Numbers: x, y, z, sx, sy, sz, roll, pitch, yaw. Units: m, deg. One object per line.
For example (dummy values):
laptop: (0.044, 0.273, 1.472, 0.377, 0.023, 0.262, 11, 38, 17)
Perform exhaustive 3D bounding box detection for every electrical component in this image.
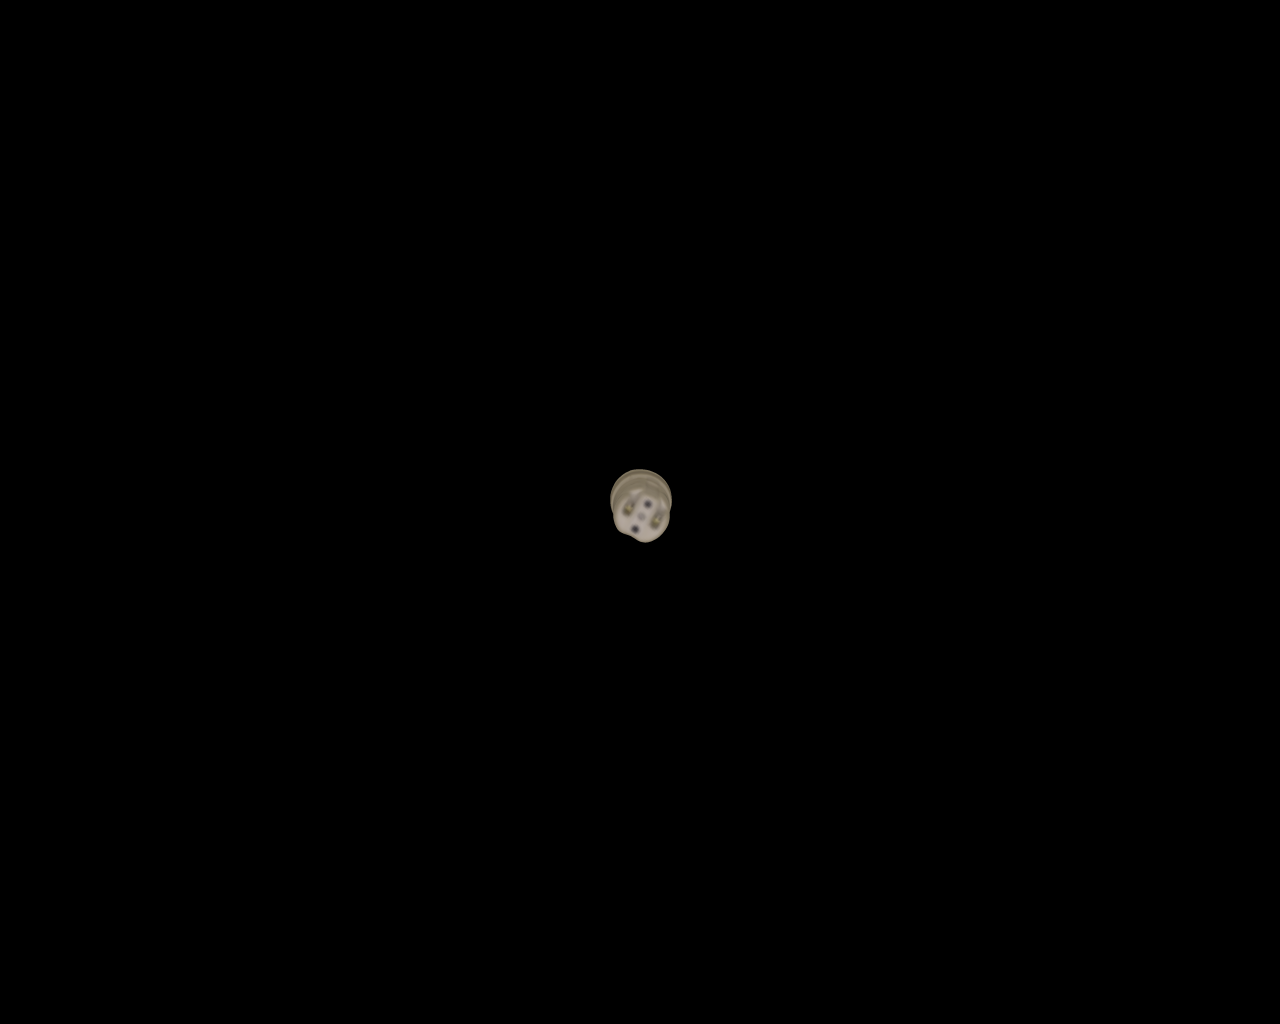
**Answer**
electrical component: (0.001, -0.003, 0.650, 0.040, 0.040, 0.046, 0, 16, 0)
